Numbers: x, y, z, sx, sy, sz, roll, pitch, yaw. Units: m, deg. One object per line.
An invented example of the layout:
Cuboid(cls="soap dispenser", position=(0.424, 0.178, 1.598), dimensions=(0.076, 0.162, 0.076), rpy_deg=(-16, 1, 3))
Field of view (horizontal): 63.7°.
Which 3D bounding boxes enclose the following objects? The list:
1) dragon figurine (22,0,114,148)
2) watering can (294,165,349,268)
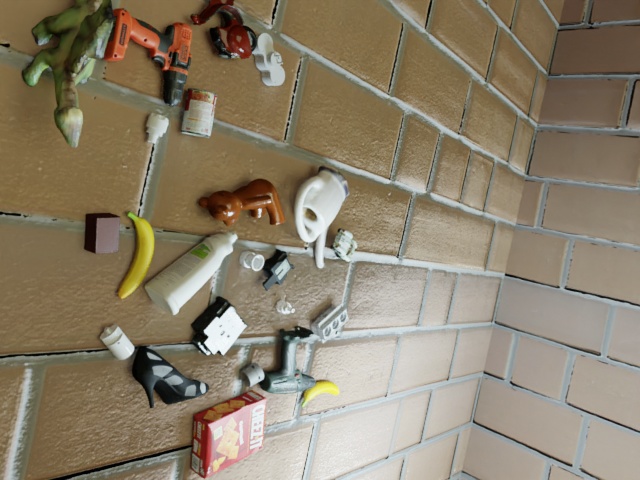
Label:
Cuboid(cls="dragon figurine", position=(-0.407, -0.368, 0.906), dimensions=(0.122, 0.244, 0.410), rpy_deg=(13, 92, -45))
Cuboid(cls="watering can", position=(0.005, -0.079, 1.566), dimensions=(0.228, 0.104, 0.340), rpy_deg=(-57, 151, -26))
